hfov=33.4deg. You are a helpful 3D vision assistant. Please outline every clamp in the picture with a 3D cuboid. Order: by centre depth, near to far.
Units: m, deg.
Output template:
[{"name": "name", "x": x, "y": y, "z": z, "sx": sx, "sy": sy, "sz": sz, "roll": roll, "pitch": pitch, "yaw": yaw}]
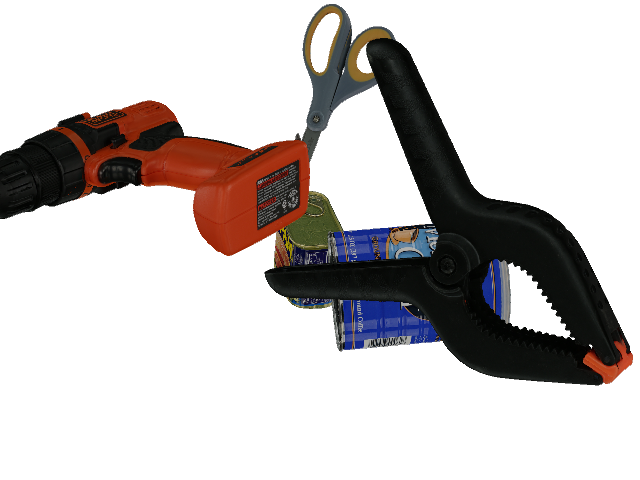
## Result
[{"name": "clamp", "x": 0.074, "y": -0.001, "z": 0.565, "sx": 0.210, "sy": 0.165, "sz": 0.036, "roll": 29, "pitch": 26, "yaw": 25}]

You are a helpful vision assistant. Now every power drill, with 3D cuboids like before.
[{"name": "power drill", "x": -0.116, "y": -0.044, "z": 0.725, "sx": 0.188, "sy": 0.057, "sz": 0.184, "roll": 17, "pitch": 31, "yaw": 30}]

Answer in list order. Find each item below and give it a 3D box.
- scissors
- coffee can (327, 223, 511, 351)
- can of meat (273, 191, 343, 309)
[{"name": "scissors", "x": 0.017, "y": -0.116, "z": 0.974, "sx": 0.096, "sy": 0.202, "sz": 0.016, "roll": 4, "pitch": -4, "yaw": 13}, {"name": "coffee can", "x": 0.080, "y": 0.037, "z": 0.904, "sx": 0.140, "sy": 0.103, "sz": 0.103, "roll": -5, "pitch": 0, "yaw": -2}, {"name": "can of meat", "x": -0.015, "y": 0.010, "z": 1.115, "sx": 0.057, "sy": 0.084, "sz": 0.102, "roll": -5, "pitch": 35, "yaw": -15}]
